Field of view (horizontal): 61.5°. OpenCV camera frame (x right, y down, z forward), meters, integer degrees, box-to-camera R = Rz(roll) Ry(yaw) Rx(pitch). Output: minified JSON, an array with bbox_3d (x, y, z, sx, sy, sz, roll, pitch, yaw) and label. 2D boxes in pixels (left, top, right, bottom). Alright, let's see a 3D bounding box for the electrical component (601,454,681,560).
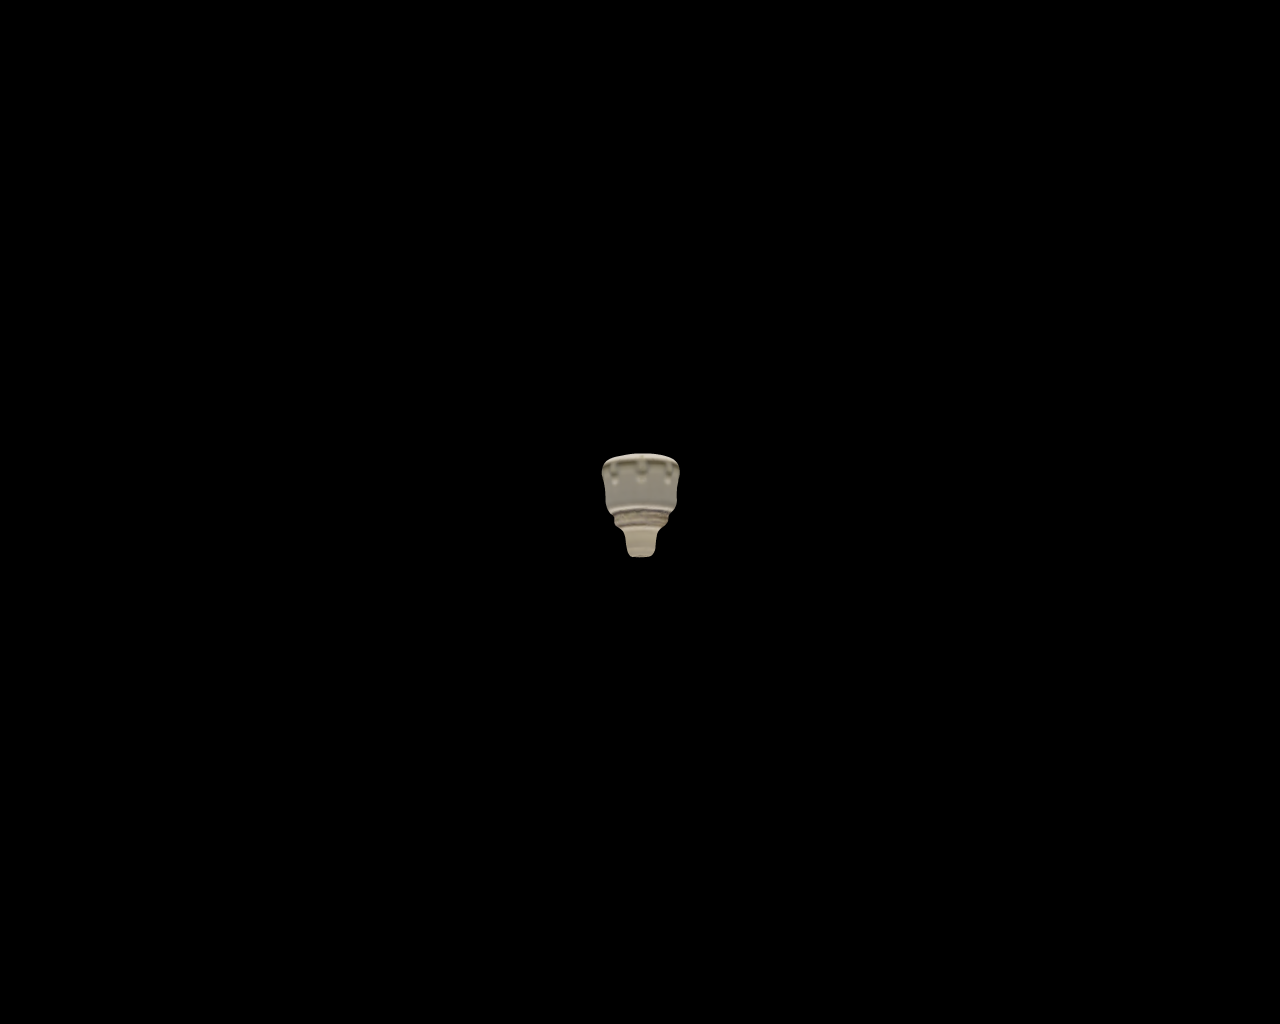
[{"bbox_3d":[0.001,-0.003,0.650,0.048,0.062,0.048,0,-7,0],"label":"electrical component"}]
